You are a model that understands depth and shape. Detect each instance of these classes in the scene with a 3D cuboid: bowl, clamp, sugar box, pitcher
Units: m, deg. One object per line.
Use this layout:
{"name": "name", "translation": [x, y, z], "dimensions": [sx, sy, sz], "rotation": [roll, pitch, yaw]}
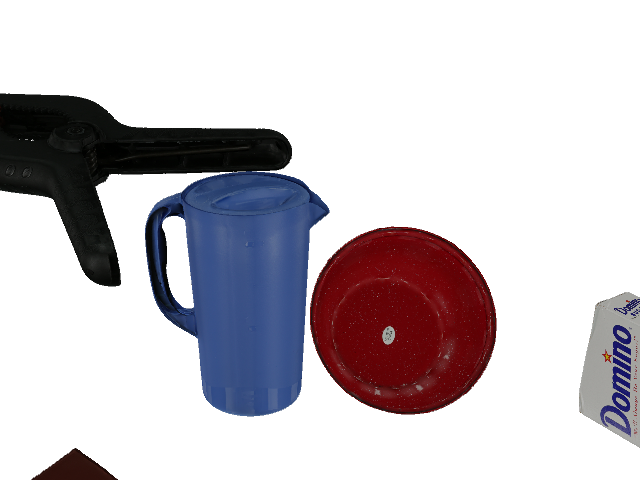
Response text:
{"name": "bowl", "translation": [0.060, 0.071, 0.877], "dimensions": [0.162, 0.162, 0.055], "rotation": [0, 7, 18]}
{"name": "clamp", "translation": [-0.133, -0.052, 0.639], "dimensions": [0.210, 0.036, 0.164], "rotation": [26, 40, 32]}
{"name": "sugar box", "translation": [0.259, 0.112, 0.719], "dimensions": [0.048, 0.093, 0.176], "rotation": [-16, 29, -38]}
{"name": "pitcher", "translation": [-0.085, 0.057, 1.120], "dimensions": [0.149, 0.243, 0.144], "rotation": [20, 29, 41]}

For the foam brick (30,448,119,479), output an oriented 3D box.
{"name": "foam brick", "translation": [-0.097, 0.139, 0.457], "dimensions": [0.078, 0.051, 0.052], "rotation": [26, 45, 33]}
